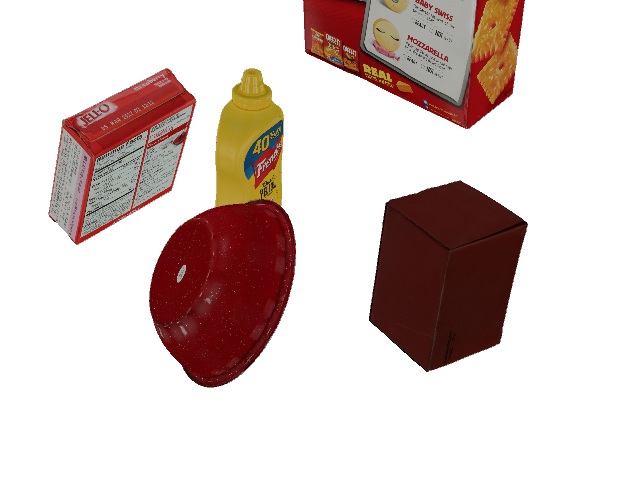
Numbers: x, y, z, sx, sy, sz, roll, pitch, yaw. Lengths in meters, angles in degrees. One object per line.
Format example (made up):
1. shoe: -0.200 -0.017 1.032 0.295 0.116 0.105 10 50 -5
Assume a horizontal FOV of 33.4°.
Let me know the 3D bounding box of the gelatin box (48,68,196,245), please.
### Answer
1. gelatin box: -0.112 -0.047 0.598 0.073 0.030 0.089 -35 -17 -34

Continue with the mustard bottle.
1. mustard bottle: -0.074 -0.092 1.129 0.058 0.192 0.096 21 39 23

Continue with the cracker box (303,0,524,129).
1. cracker box: 0.067 -0.209 0.768 0.164 0.214 0.072 31 52 30

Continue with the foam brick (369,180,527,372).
1. foam brick: 0.063 0.017 0.546 0.052 0.078 0.051 -16 40 -31

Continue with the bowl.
1. bowl: -0.090 0.033 0.855 0.055 0.162 0.162 23 -13 -33
